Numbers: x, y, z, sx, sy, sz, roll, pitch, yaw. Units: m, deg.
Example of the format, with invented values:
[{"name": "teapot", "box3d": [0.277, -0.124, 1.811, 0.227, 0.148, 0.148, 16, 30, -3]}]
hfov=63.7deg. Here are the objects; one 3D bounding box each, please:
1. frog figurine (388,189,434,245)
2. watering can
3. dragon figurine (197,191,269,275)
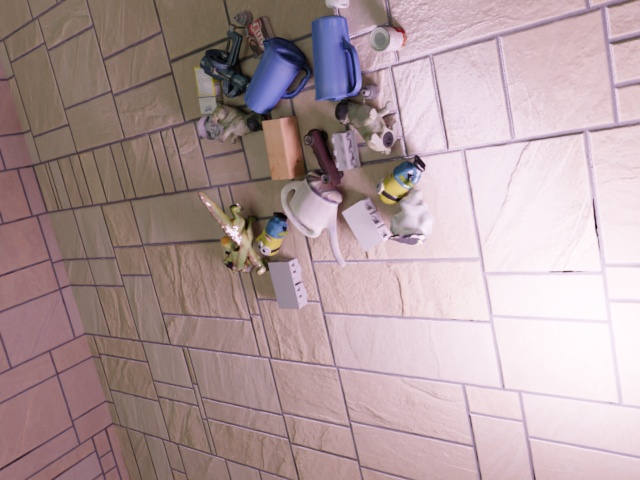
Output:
[{"name": "frog figurine", "box3d": [0.281, -0.069, 1.577, 0.136, 0.121, 0.162, -12, 63, 46]}, {"name": "watering can", "box3d": [0.005, -0.088, 1.753, 0.351, 0.105, 0.220, 45, 125, 16]}, {"name": "dragon figurine", "box3d": [-0.315, 0.005, 1.905, 0.121, 0.405, 0.248, -28, 50, 25]}]
